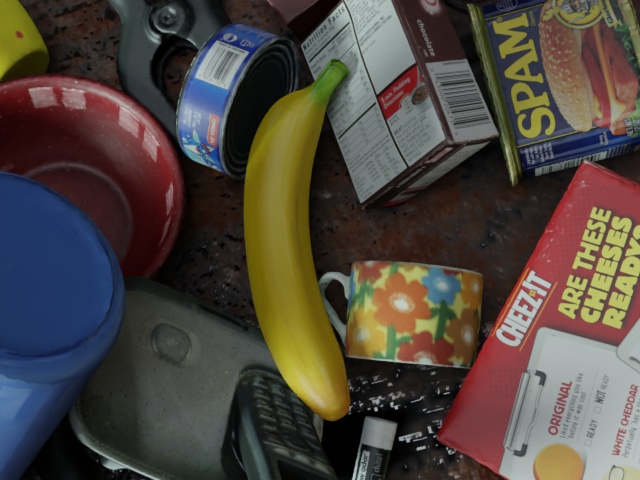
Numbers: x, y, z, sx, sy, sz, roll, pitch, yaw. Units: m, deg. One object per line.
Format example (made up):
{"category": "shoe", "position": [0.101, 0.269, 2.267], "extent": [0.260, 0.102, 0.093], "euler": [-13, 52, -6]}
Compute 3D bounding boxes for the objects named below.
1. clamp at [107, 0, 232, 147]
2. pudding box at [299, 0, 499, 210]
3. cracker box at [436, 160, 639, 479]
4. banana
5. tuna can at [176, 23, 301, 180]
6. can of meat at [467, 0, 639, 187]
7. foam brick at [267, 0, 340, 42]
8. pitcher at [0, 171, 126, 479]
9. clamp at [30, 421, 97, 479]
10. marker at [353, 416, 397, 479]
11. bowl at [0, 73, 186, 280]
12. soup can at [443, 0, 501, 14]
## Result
{"category": "clamp", "position": [-0.101, -0.136, 0.661], "extent": [0.120, 0.039, 0.171], "euler": [-4, 80, 13]}
{"category": "pudding box", "position": [0.040, -0.085, 0.595], "extent": [0.090, 0.039, 0.113], "euler": [-37, 67, 52]}
{"category": "cracker box", "position": [0.193, 0.081, 0.538], "extent": [0.214, 0.072, 0.164], "euler": [28, 89, 17]}
{"category": "banana", "position": [-0.014, 0.001, 0.583], "extent": [0.070, 0.037, 0.198], "euler": [-20, 67, 53]}
{"category": "tuna can", "position": [-0.046, -0.080, 0.615], "extent": [0.034, 0.086, 0.086], "euler": [23, 88, 18]}
{"category": "can of meat", "position": [0.134, -0.089, 0.586], "extent": [0.084, 0.057, 0.102], "euler": [-14, 79, 9]}
{"category": "foam brick", "position": [0.002, -0.162, 0.633], "extent": [0.078, 0.051, 0.053], "euler": [-36, 77, 8]}
{"category": "pitcher", "position": [-0.194, 0.082, 0.505], "extent": [0.243, 0.144, 0.149], "euler": [-46, 47, 39]}
{"category": "clamp", "position": [-0.191, 0.124, 0.648], "extent": [0.165, 0.036, 0.210], "euler": [-15, 76, 13]}
{"category": "marker", "position": [0.021, 0.160, 0.597], "extent": [0.020, 0.020, 0.121], "euler": [11, 85, 16]}
{"category": "bowl", "position": [-0.159, -0.016, 0.637], "extent": [0.162, 0.055, 0.162], "euler": [1, 69, -3]}
{"category": "soup can", "position": [0.086, -0.172, 0.586], "extent": [0.068, 0.102, 0.068], "euler": [-2, 82, 14]}
